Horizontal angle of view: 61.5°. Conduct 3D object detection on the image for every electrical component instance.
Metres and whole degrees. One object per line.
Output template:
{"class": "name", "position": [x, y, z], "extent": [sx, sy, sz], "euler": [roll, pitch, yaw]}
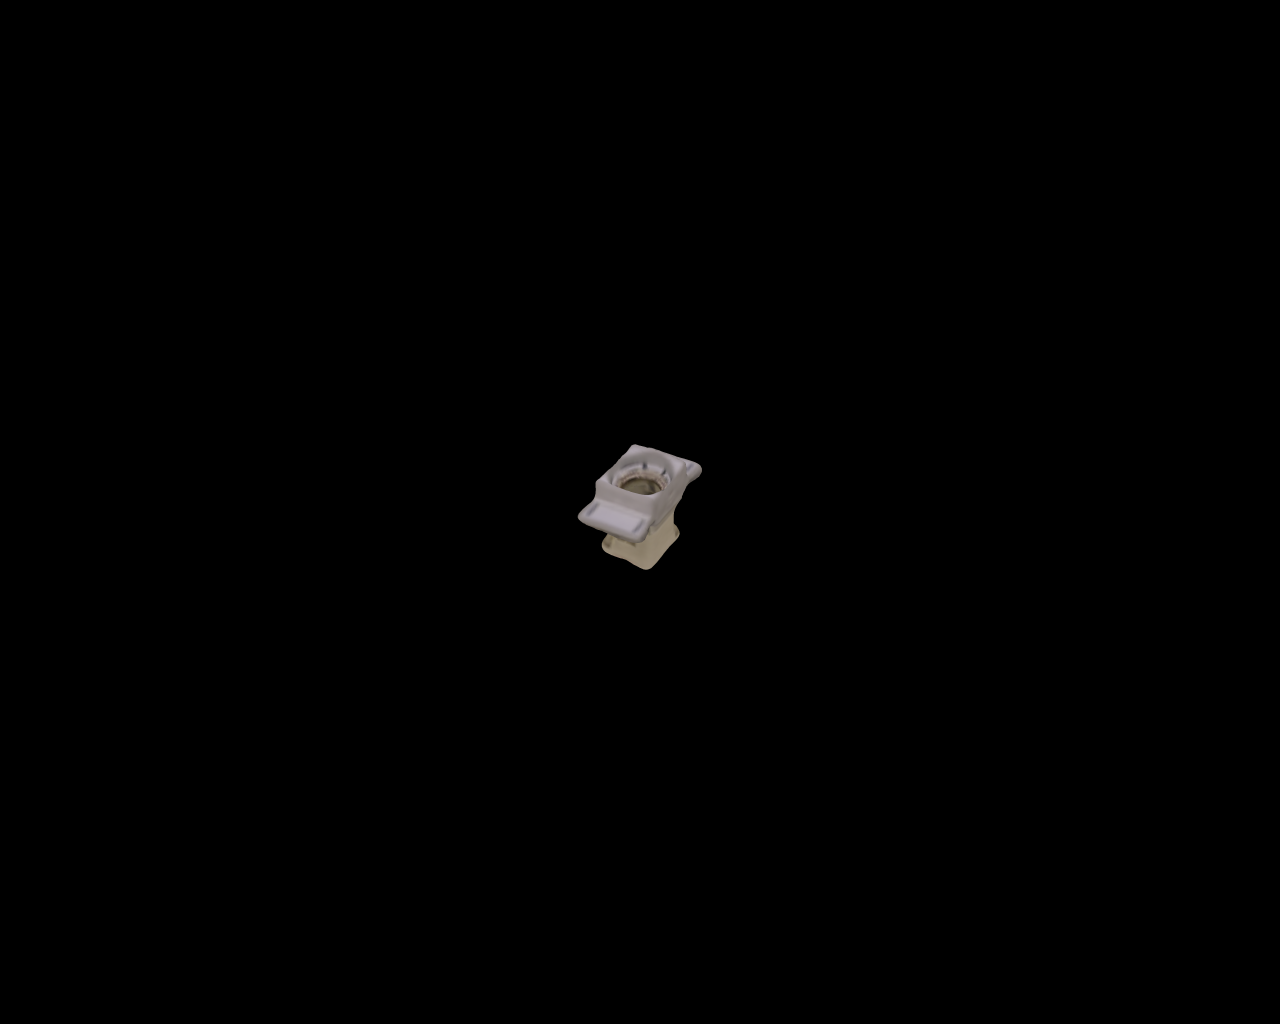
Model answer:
{"class": "electrical component", "position": [0.001, -0.003, 0.650], "extent": [0.042, 0.063, 0.081], "euler": [22, 45, 23]}
